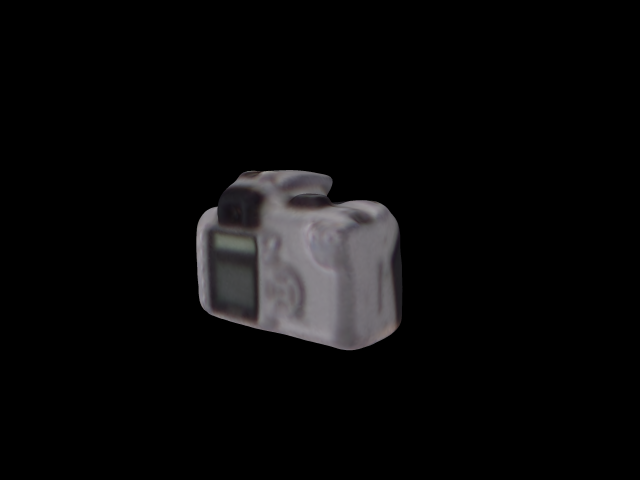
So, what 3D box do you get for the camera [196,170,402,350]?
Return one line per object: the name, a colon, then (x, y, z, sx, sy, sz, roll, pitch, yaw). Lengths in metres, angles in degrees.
camera: (0.004, 0.001, 0.400, 0.142, 0.101, 0.137, 7, 11, 39)
